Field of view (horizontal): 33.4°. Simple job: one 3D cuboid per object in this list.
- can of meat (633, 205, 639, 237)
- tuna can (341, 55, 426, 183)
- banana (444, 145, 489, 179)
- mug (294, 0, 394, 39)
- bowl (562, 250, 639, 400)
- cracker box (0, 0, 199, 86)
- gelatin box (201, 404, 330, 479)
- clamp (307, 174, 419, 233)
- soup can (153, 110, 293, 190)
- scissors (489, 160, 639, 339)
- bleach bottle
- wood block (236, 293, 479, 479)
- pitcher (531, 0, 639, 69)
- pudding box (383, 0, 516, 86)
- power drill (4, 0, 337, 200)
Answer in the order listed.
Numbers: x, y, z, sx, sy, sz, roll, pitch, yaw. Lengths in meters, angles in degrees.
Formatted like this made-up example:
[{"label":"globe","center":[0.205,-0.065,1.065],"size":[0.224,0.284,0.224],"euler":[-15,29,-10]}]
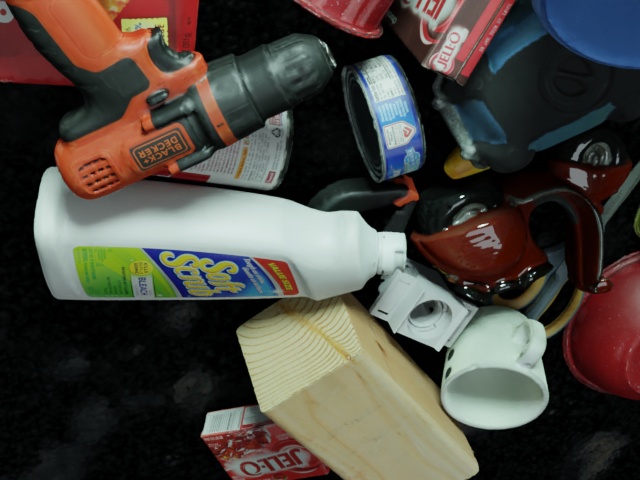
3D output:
[{"label":"can of meat","center":[0.305,-0.024,0.855],"size":[0.057,0.084,0.102],"euler":[2,119,-15]},{"label":"tuna can","center":[0.044,-0.086,0.751],"size":[0.033,0.086,0.086],"euler":[-17,123,-7]},{"label":"banana","center":[0.183,-0.095,0.793],"size":[0.198,0.069,0.037],"euler":[-20,104,9]},{"label":"mug","center":[0.029,-0.189,0.685],"size":[0.117,0.093,0.082],"euler":[-10,141,-56]},{"label":"bowl","center":[0.298,0.086,0.936],"size":[0.162,0.055,0.162],"euler":[-6,121,-11]},{"label":"cracker box","center":[-0.178,-0.181,0.647],"size":[0.213,0.072,0.164],"euler":[1,120,-15]},{"label":"gelatin box","center":[-0.044,0.171,0.895],"size":[0.089,0.030,0.073],"euler":[-13,127,22]},{"label":"clamp","center":[-0.005,0.001,0.819],"size":[0.172,0.039,0.120],"euler":[-44,126,16]},{"label":"soup can","center":[-0.077,-0.073,0.739],"size":[0.102,0.068,0.068],"euler":[7,118,-19]},{"label":"scissors","center":[0.204,-0.004,0.881],"size":[0.096,0.016,0.202],"euler":[10,117,-19]},{"label":"bleach bottle","center":[-0.065,0.001,0.750],"size":[0.250,0.068,0.103],"euler":[2,145,-2]},{"label":"wood block","center":[0.034,0.129,0.851],"size":[0.090,0.091,0.206],"euler":[-33,132,10]},{"label":"pitcher","center":[0.185,-0.220,0.607],"size":[0.145,0.242,0.149],"euler":[20,155,-4]},{"label":"pudding box","center":[0.088,-0.164,0.700],"size":[0.039,0.113,0.090],"euler":[24,111,-21]},{"label":"power drill","center":[-0.102,-0.125,0.620],"size":[0.184,0.057,0.187],"euler":[-25,125,5]}]
